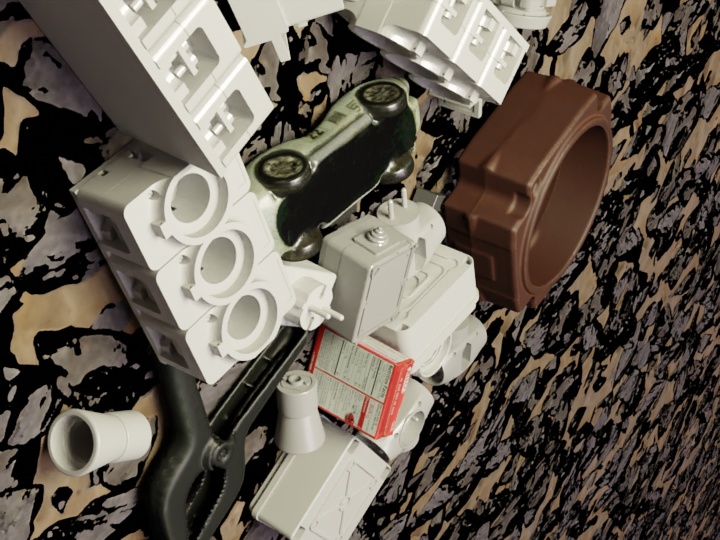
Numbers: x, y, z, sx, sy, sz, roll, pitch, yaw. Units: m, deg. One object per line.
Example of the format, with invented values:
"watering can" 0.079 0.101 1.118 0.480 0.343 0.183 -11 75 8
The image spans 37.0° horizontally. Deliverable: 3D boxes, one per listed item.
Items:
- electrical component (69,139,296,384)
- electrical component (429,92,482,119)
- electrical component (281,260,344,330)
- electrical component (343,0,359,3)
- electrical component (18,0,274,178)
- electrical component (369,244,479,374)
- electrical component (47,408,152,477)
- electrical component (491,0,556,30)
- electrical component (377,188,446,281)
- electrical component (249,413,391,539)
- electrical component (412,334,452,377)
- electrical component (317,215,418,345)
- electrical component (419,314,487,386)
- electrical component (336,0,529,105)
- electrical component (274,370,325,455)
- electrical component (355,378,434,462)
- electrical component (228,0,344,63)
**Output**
"electrical component" -0.106 -0.012 0.692 0.089 0.062 0.150 -45 135 -29
"electrical component" 0.094 -0.177 0.920 0.064 0.042 0.081 -40 143 -38
"electrical component" -0.047 0.022 0.818 0.083 0.076 0.047 11 103 -59
"electrical component" -0.011 -0.216 0.729 0.043 0.043 0.062 -1 112 -57
"electrical component" -0.117 -0.130 0.583 0.061 0.089 0.150 -54 148 -16
"electrical component" 0.046 0.030 0.966 0.113 0.078 0.057 -43 141 -31
"electrical component" -0.173 0.114 0.728 0.065 0.044 0.044 6 107 -63
"electrical component" 0.141 -0.242 0.930 0.078 0.058 0.057 -22 127 -49
"electrical component" 0.034 -0.035 0.933 0.077 0.043 0.079 -42 143 -33
"electrical component" -0.034 0.201 0.990 0.108 0.056 0.108 -57 149 -12
"electrical component" 0.049 0.067 1.018 0.078 0.057 0.058 -29 135 -44
"electrical component" 0.000 0.000 0.879 0.062 0.061 0.096 -29 143 -44
"electrical component" 0.092 0.066 1.097 0.077 0.043 0.079 -36 140 -39
"electrical component" 0.052 -0.180 0.806 0.150 0.089 0.061 22 93 -60
"electrical component" -0.053 0.119 0.917 0.044 0.044 0.065 -33 133 -41
"electrical component" 0.039 0.158 1.083 0.077 0.044 0.079 -50 147 -23
"electrical component" -0.048 -0.190 0.603 0.063 0.121 0.078 -16 143 6
